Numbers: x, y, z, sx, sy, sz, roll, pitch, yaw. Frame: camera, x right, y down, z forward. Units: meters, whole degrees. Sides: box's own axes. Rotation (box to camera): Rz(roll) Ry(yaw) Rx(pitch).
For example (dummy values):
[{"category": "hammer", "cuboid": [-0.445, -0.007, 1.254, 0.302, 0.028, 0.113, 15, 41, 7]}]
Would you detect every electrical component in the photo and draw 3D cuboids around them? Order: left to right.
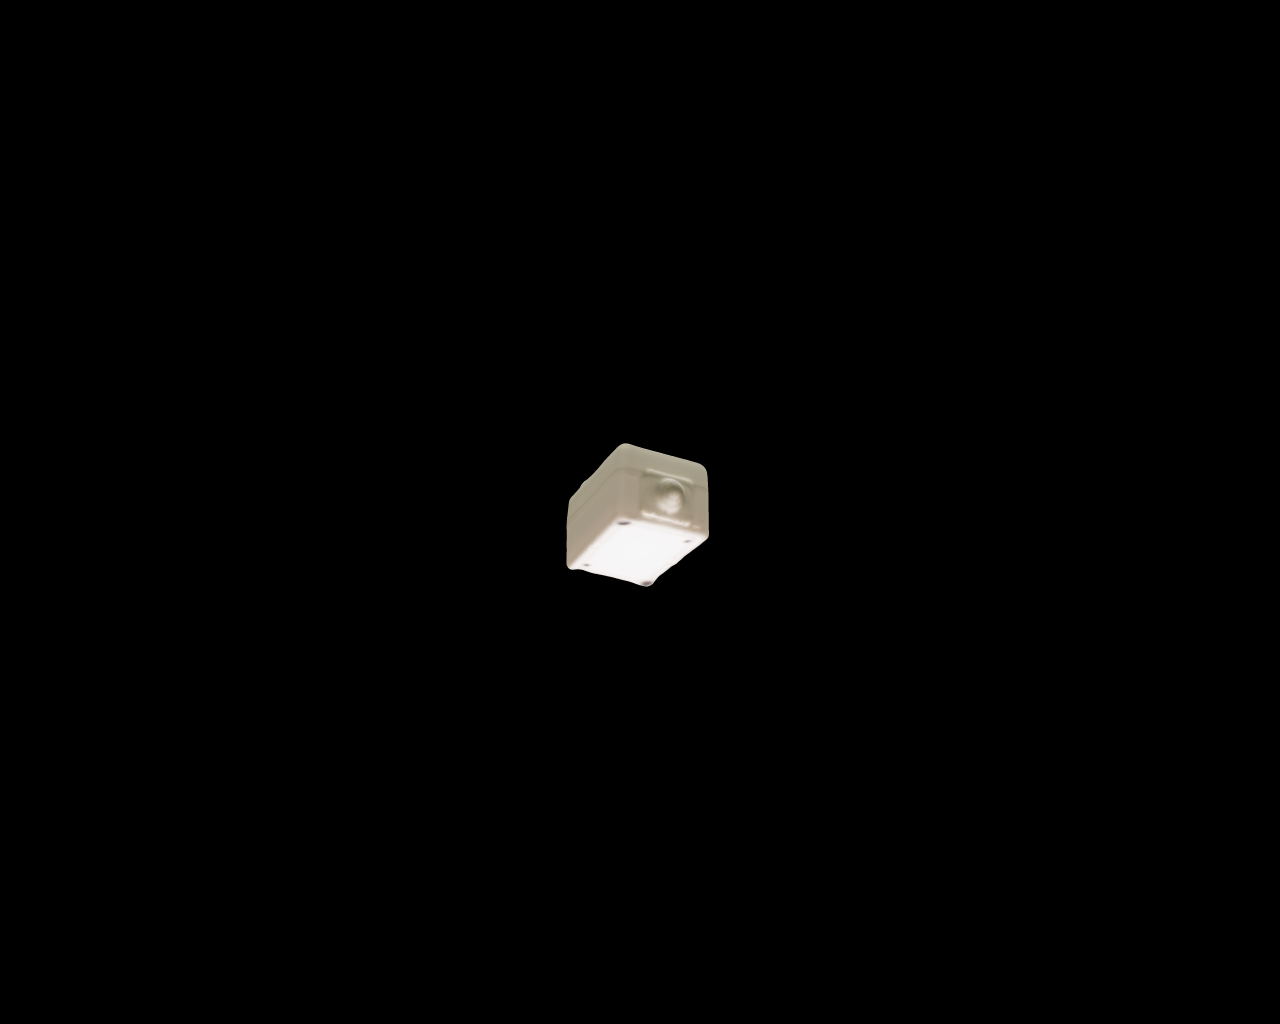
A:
[{"category": "electrical component", "cuboid": [0.001, -0.003, 0.650, 0.062, 0.061, 0.096, 14, -32, -24]}]
